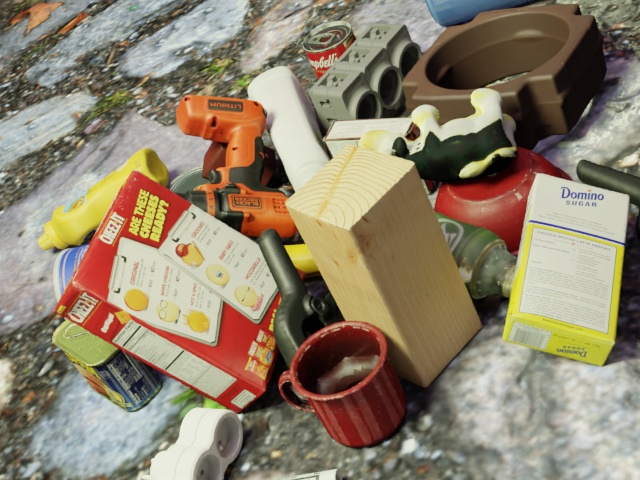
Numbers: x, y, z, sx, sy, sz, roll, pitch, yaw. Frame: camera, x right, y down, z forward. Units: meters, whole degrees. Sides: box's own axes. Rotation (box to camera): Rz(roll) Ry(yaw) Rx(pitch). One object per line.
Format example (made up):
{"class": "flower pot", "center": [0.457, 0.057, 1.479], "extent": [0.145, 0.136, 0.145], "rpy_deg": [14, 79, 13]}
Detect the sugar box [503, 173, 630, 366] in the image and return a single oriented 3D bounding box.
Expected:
{"class": "sugar box", "center": [0.228, 0.024, 0.979], "extent": [0.093, 0.048, 0.176], "rpy_deg": [15, 50, 6]}

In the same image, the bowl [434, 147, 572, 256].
{"class": "bowl", "center": [0.185, -0.050, 1.126], "extent": [0.162, 0.055, 0.162], "rpy_deg": [-17, 37, 13]}

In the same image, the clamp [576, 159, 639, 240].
{"class": "clamp", "center": [0.353, -0.047, 1.028], "extent": [0.165, 0.036, 0.210], "rpy_deg": [-27, 36, 11]}

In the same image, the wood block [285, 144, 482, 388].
{"class": "wood block", "center": [0.062, 0.026, 0.980], "extent": [0.090, 0.206, 0.090], "rpy_deg": [-44, 39, -21]}

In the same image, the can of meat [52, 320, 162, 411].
{"class": "can of meat", "center": [-0.225, 0.128, 1.138], "extent": [0.057, 0.084, 0.102], "rpy_deg": [-45, 40, -22]}

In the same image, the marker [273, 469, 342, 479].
{"class": "marker", "center": [-0.039, 0.224, 0.959], "extent": [0.121, 0.020, 0.020], "rpy_deg": [-13, 38, 19]}

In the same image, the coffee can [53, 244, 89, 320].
{"class": "coffee can", "center": [-0.218, 0.043, 1.222], "extent": [0.140, 0.102, 0.102], "rpy_deg": [-15, 38, 16]}

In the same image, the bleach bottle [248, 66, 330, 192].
{"class": "bleach bottle", "center": [-0.024, -0.113, 1.292], "extent": [0.068, 0.102, 0.251], "rpy_deg": [-29, 35, 6]}

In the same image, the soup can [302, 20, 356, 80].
{"class": "soup can", "center": [0.027, -0.226, 1.400], "extent": [0.068, 0.102, 0.068], "rpy_deg": [-17, 37, 13]}

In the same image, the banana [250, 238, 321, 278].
{"class": "banana", "center": [-0.018, 0.014, 1.188], "extent": [0.198, 0.037, 0.069], "rpy_deg": [-1, 43, 31]}

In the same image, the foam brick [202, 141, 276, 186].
{"class": "foam brick", "center": [-0.101, -0.096, 1.330], "extent": [0.051, 0.078, 0.053], "rpy_deg": [-56, 23, 30]}

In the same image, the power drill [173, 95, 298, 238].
{"class": "power drill", "center": [-0.121, -0.081, 1.220], "extent": [0.184, 0.057, 0.187], "rpy_deg": [4, 52, -18]}

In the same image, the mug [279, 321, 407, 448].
{"class": "mug", "center": [0.019, 0.136, 0.977], "extent": [0.117, 0.081, 0.093], "rpy_deg": [-10, 39, 21]}

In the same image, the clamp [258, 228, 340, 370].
{"class": "clamp", "center": [-0.019, 0.065, 1.073], "extent": [0.039, 0.120, 0.171], "rpy_deg": [-51, 21, 39]}

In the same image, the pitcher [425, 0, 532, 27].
{"class": "pitcher", "center": [0.253, -0.374, 1.414], "extent": [0.243, 0.149, 0.145], "rpy_deg": [-18, 49, 18]}

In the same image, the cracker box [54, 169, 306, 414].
{"class": "cracker box", "center": [-0.135, 0.053, 1.075], "extent": [0.072, 0.213, 0.164], "rpy_deg": [-46, 18, 44]}

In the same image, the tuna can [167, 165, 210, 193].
{"class": "tuna can", "center": [-0.155, -0.057, 1.364], "extent": [0.086, 0.033, 0.086], "rpy_deg": [-17, 37, 13]}

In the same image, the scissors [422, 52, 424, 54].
{"class": "scissors", "center": [0.171, -0.240, 1.400], "extent": [0.202, 0.016, 0.096], "rpy_deg": [-17, 37, 14]}

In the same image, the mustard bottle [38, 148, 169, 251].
{"class": "mustard bottle", "center": [-0.290, -0.045, 1.397], "extent": [0.192, 0.058, 0.096], "rpy_deg": [-33, 16, 9]}

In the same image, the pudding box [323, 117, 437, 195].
{"class": "pudding box", "center": [0.071, -0.095, 1.222], "extent": [0.114, 0.090, 0.039], "rpy_deg": [0, 45, 33]}
